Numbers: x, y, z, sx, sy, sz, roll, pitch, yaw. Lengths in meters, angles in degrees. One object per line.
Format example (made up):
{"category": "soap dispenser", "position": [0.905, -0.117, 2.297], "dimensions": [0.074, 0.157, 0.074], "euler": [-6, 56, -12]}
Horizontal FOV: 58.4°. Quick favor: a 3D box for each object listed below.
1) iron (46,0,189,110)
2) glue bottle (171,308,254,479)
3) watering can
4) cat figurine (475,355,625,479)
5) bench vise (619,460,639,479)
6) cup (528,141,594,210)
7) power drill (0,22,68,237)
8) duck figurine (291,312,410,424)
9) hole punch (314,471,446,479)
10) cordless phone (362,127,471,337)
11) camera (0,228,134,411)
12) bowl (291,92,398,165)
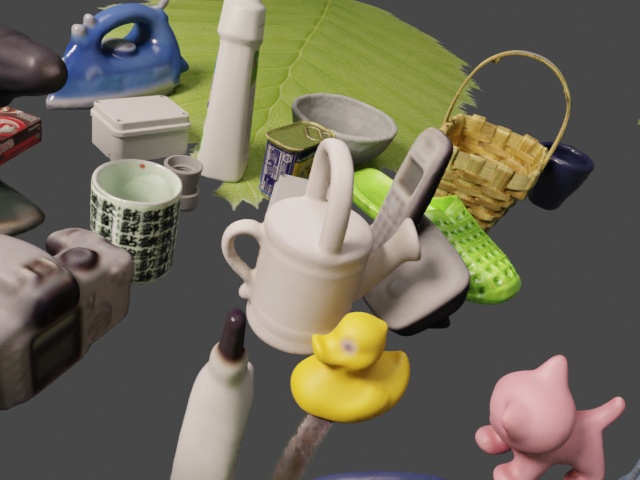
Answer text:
{"category": "iron", "position": [-0.312, -0.294, 0.877], "dimensions": [0.118, 0.141, 0.259], "euler": [25, 34, 15]}
{"category": "glue bottle", "position": [-0.062, 0.108, 0.349], "dimensions": [0.037, 0.173, 0.078], "euler": [14, 33, -2]}
{"category": "watering can", "position": [0.004, 0.001, 0.519], "dimensions": [0.173, 0.194, 0.100], "euler": [-7, 39, -31]}
{"category": "cat figurine", "position": [0.181, 0.142, 0.451], "dimensions": [0.128, 0.118, 0.067], "euler": [6, 34, -15]}
{"category": "bench vise", "position": [0.319, 0.133, 0.429], "dimensions": [0.121, 0.220, 0.208], "euler": [23, 33, 12]}
{"category": "cup", "position": [0.379, -0.103, 0.925], "dimensions": [0.091, 0.095, 0.118], "euler": [27, 34, 17]}
{"category": "power drill", "position": [-0.315, -0.110, 0.537], "dimensions": [0.229, 0.208, 0.076], "euler": [29, 35, 21]}
{"category": "duck figurine", "position": [0.033, 0.099, 0.483], "dimensions": [0.105, 0.086, 0.077], "euler": [2, 35, -21]}
{"category": "hole punch", "position": [0.037, 0.198, 0.331], "dimensions": [0.109, 0.091, 0.101], "euler": [6, 34, -14]}
{"category": "cordless phone", "position": [0.102, -0.009, 0.583], "dimensions": [0.094, 0.185, 0.147], "euler": [-3, 37, -26]}
{"category": "camera", "position": [-0.242, 0.034, 0.451], "dimensions": [0.136, 0.101, 0.143], "euler": [23, 33, 12]}
{"category": "bowl", "position": [0.031, -0.161, 0.885], "dimensions": [0.167, 0.075, 0.167], "euler": [11, 33, -7]}
